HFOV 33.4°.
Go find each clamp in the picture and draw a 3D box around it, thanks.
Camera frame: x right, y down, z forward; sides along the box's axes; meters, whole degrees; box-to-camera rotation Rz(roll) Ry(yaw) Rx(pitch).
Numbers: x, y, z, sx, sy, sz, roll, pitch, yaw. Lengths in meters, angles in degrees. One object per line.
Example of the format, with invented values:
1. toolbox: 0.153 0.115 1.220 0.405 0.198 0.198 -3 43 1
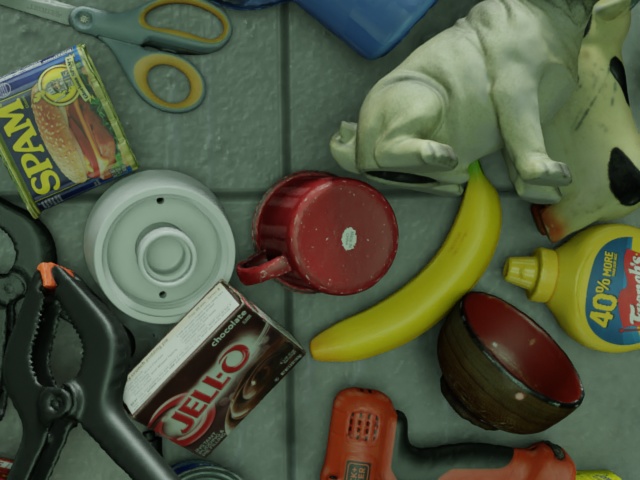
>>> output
1. clamp: -0.228 0.044 0.777 0.120 0.039 0.171 -35 90 -7
2. clamp: -0.175 0.120 0.718 0.165 0.036 0.210 -23 69 12

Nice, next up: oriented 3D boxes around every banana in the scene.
1. banana: 0.077 0.027 0.798 0.070 0.037 0.198 38 88 12

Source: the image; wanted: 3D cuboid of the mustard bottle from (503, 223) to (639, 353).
1. mustard bottle: 0.231 0.038 0.795 0.191 0.058 0.096 10 92 -4

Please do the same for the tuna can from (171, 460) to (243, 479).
1. tuna can: -0.089 0.205 0.780 0.086 0.034 0.086 0 90 -22

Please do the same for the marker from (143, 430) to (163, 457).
1. marker: -0.121 0.203 0.797 0.020 0.020 0.121 -6 92 -4

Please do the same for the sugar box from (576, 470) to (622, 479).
1. sugar box: 0.209 0.267 0.784 0.048 0.093 0.176 -3 93 -2

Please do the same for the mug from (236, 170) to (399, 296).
1. mug: -0.005 0.001 0.755 0.117 0.082 0.093 -24 99 -14

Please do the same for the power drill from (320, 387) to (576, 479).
1. power drill: 0.088 0.210 0.792 0.187 0.057 0.184 8 92 -4

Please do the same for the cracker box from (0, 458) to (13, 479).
1. cracker box: -0.304 0.254 0.762 0.164 0.072 0.214 14 90 -5

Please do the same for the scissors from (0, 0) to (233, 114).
1. scissors: -0.165 -0.142 0.785 0.201 0.016 0.096 0 92 -3

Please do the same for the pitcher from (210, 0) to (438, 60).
1. pitcher: -0.024 -0.234 0.744 0.243 0.149 0.145 41 72 -7

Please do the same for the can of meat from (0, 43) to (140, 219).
1. can of meat: -0.186 -0.079 0.758 0.084 0.057 0.102 -24 108 -6

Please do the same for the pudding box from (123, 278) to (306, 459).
1. pudding box: -0.077 0.094 0.763 0.113 0.090 0.039 -48 49 -1
